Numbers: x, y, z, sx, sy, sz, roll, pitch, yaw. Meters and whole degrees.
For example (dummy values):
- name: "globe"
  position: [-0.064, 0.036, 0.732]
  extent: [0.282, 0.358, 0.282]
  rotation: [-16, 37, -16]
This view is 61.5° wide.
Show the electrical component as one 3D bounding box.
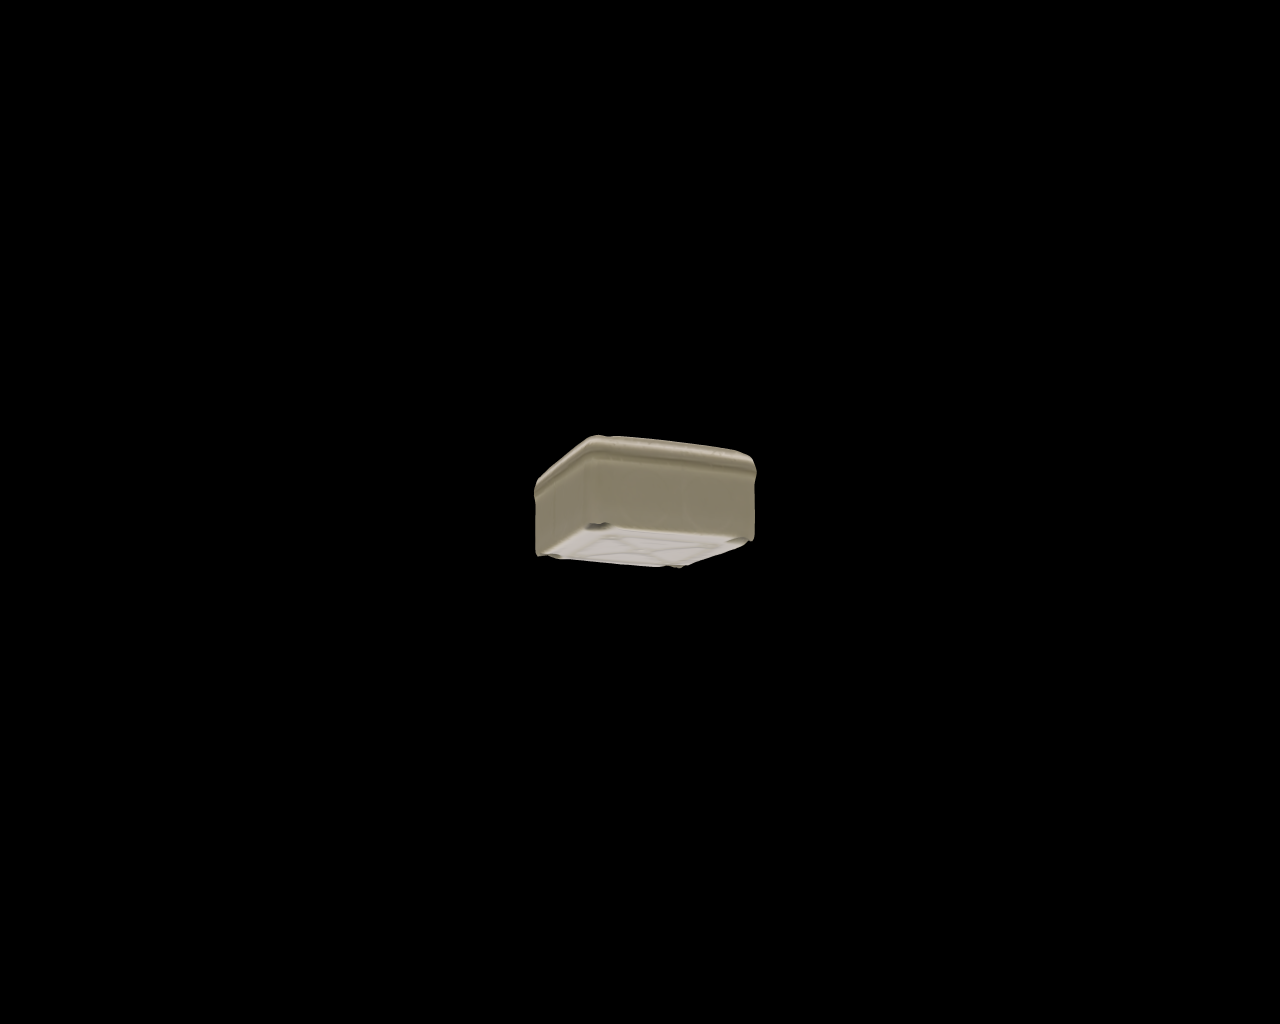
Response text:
- name: "electrical component"
  position: [0.001, -0.003, 0.650]
  extent: [0.109, 0.056, 0.108]
  rotation: [6, -15, -23]
